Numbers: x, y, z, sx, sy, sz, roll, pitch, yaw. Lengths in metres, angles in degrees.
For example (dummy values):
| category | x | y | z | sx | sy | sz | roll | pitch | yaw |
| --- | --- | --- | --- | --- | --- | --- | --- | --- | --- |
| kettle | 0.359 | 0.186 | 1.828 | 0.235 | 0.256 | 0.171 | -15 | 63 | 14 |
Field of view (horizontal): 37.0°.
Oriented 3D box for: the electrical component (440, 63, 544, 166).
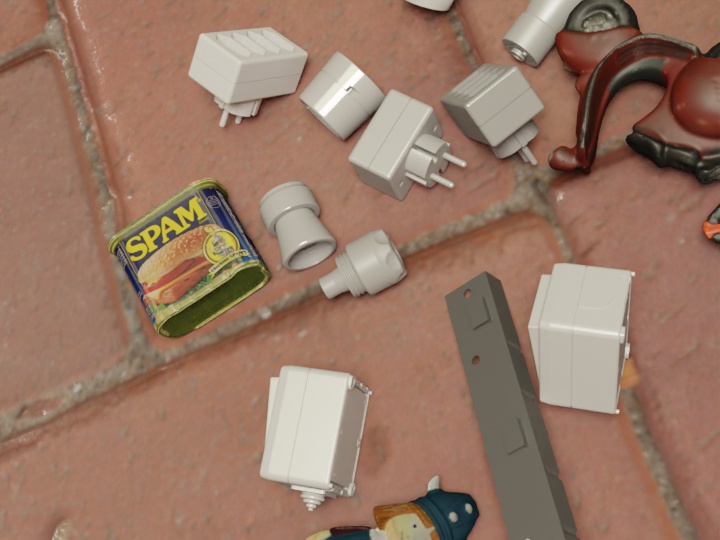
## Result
| category | x | y | z | sx | sy | sz | roll | pitch | yaw |
| --- | --- | --- | --- | --- | --- | --- | --- | --- | --- |
| electrical component | 0.107 | -0.109 | 0.800 | 0.047 | 0.083 | 0.075 | -38 | 105 | 1 |

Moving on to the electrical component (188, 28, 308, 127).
| category | x | y | z | sx | sy | sz | roll | pitch | yaw |
| --- | --- | --- | --- | --- | --- | --- | --- | --- | --- |
| electrical component | -0.095 | -0.149 | 0.867 | 0.047 | 0.083 | 0.075 | 38 | 123 | 23 |

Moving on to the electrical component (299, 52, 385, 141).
| category | x | y | z | sx | sy | sz | roll | pitch | yaw |
| --- | --- | --- | --- | --- | --- | --- | --- | --- | --- |
| electrical component | -0.015 | -0.135 | 0.847 | 0.047 | 0.055 | 0.055 | -47 | 67 | 1 |

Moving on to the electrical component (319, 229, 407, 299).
| category | x | y | z | sx | sy | sz | roll | pitch | yaw |
| --- | --- | --- | --- | --- | --- | --- | --- | --- | --- |
| electrical component | 0.000 | 0.000 | 0.805 | 0.062 | 0.043 | 0.043 | -28 | 68 | 6 |

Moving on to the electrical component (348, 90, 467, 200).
| category | x | y | z | sx | sy | sz | roll | pitch | yaw |
| --- | --- | --- | --- | --- | --- | --- | --- | --- | --- |
| electrical component | 0.044 | -0.087 | 0.819 | 0.077 | 0.047 | 0.065 | 28 | 82 | 21 |

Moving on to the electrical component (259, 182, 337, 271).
| category | x | y | z | sx | sy | sz | roll | pitch | yaw |
| --- | --- | --- | --- | --- | --- | --- | --- | --- | --- |
| electrical component | -0.049 | -0.034 | 0.828 | 0.045 | 0.045 | 0.055 | -28 | 67 | 5 |

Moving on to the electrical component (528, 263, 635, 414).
| category | x | y | z | sx | sy | sz | roll | pitch | yaw |
| --- | --- | --- | --- | --- | --- | --- | --- | --- | --- |
| electrical component | 0.149 | 0.050 | 0.725 | 0.061 | 0.096 | 0.061 | 7 | 45 | 17 |

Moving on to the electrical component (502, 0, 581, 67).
| category | x | y | z | sx | sy | sz | roll | pitch | yaw |
| --- | --- | --- | --- | --- | --- | --- | --- | --- | --- |
| electrical component | 0.141 | -0.190 | 0.830 | 0.044 | 0.044 | 0.065 | 37 | 89 | 22 |

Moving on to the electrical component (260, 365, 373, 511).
| category | x | y | z | sx | sy | sz | roll | pitch | yaw |
| --- | --- | --- | --- | --- | --- | --- | --- | --- | --- |
| electrical component | -0.035 | 0.121 | 0.764 | 0.061 | 0.061 | 0.096 | 6 | 74 | 17 |

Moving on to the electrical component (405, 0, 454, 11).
| category | x | y | z | sx | sy | sz | roll | pitch | yaw |
| --- | --- | --- | --- | --- | --- | --- | --- | --- | --- |
| electrical component | 0.078 | -0.246 | 0.855 | 0.079 | 0.077 | 0.043 | 8 | 27 | -20 |
